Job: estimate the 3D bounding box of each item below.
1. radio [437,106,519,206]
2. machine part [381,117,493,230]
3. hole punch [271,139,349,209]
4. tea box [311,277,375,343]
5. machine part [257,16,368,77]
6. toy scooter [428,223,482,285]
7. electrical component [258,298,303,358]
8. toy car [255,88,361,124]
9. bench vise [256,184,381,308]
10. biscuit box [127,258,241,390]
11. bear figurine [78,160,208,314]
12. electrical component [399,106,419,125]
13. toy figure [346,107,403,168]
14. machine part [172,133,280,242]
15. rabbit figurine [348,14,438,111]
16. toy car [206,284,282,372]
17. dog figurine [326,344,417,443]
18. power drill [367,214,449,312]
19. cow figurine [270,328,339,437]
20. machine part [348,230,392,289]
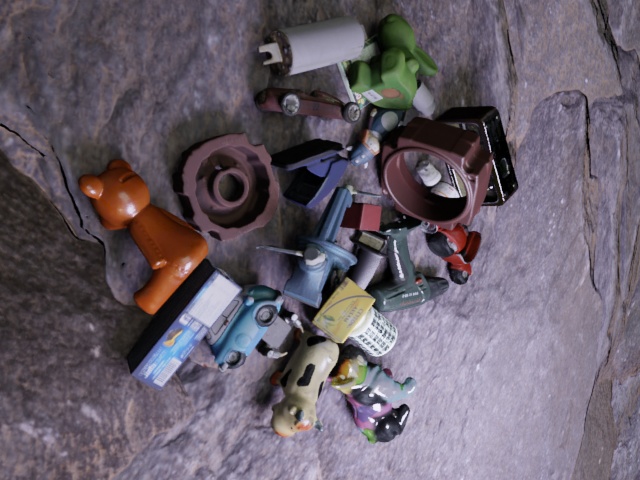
[{"bbox_3d":[0.358,-0.187,1.223,0.073,0.131,0.229,-41,120,-29],"label":"radio"},{"bbox_3d":[0.223,-0.126,1.055,0.087,0.201,0.201,-50,151,-33],"label":"machine part"},{"bbox_3d":[-0.016,-0.119,0.939,0.116,0.142,0.092,-27,112,-18],"label":"hole punch"},{"bbox_3d":[0.039,0.131,0.984,0.068,0.169,0.098,38,82,6],"label":"tea box"},{"bbox_3d":[-0.005,-0.341,0.943,0.243,0.079,0.079,-26,112,-34],"label":"machine part"},{"bbox_3d":[0.328,0.006,1.267,0.135,0.075,0.183,-53,128,-20],"label":"toy scooter"},{"bbox_3d":[-0.079,0.165,0.982,0.102,0.045,0.078,-50,125,-22],"label":"electrical component"},{"bbox_3d":[-0.016,-0.236,0.941,0.202,0.089,0.053,-4,103,-37],"label":"toy car"},{"bbox_3d":[0.008,0.000,0.949,0.240,0.129,0.223,-68,160,-14],"label":"bench vise"},{"bbox_3d":[-0.212,0.129,0.831,0.059,0.063,0.202,41,87,-32],"label":"biscuit box"},{"bbox_3d":[-0.265,-0.011,0.777,0.196,0.120,0.132,39,115,-10],"label":"bear figurine"},{"bbox_3d":[0.187,-0.255,1.145,0.094,0.021,0.063,18,85,-39],"label":"electrical component"},{"bbox_3d":[0.110,-0.211,1.071,0.064,0.057,0.154,32,74,5],"label":"toy figure"},{"bbox_3d":[-0.152,-0.087,0.879,0.179,0.056,0.179,-6,100,-37],"label":"machine part"},{"bbox_3d":[0.153,-0.346,1.027,0.159,0.121,0.170,20,71,-34],"label":"rabbit figurine"},{"bbox_3d":[-0.142,0.132,0.902,0.103,0.109,0.161,38,84,-9],"label":"toy car"},{"bbox_3d":[0.079,0.315,1.098,0.219,0.109,0.191,18,88,-35],"label":"dog figurine"},{"bbox_3d":[0.194,0.049,1.170,0.232,0.086,0.207,-18,115,-33],"label":"power drill"},{"bbox_3d":[-0.027,0.267,0.988,0.085,0.127,0.195,40,69,-32],"label":"cow figurine"},{"bbox_3d":[0.089,0.044,1.087,0.039,0.084,0.138,12,98,-65],"label":"machine part"}]
